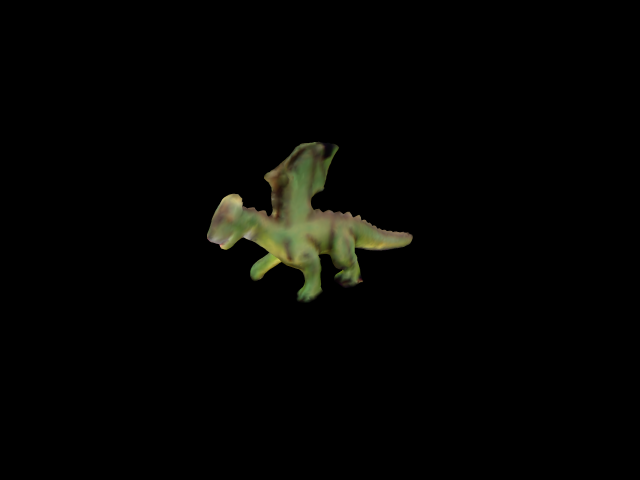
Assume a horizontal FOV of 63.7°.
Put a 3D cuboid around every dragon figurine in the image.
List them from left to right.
[{"bbox_3d":[0.003,-0.043,0.850,0.414,0.238,0.124,-19,33,-31],"label":"dragon figurine"}]
